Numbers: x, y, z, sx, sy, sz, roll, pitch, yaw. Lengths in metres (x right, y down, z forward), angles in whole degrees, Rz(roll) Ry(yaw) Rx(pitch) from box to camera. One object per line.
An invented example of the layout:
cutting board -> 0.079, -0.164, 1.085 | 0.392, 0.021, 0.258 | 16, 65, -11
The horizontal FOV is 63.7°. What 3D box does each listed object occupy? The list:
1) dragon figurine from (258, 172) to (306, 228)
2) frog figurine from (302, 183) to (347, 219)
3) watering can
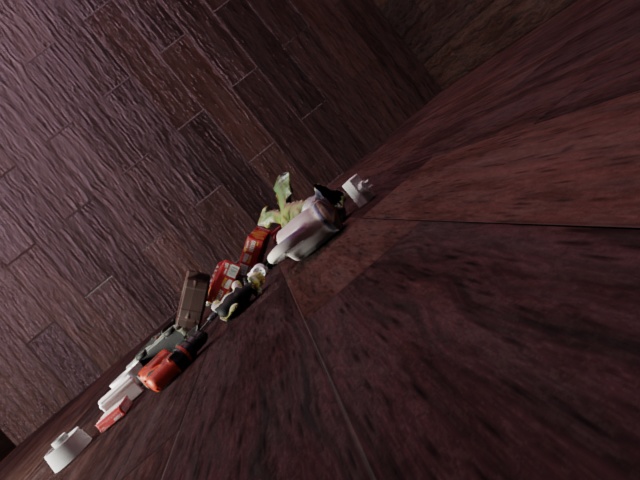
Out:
dragon figurine -> -0.095, -0.125, 1.809 | 0.123, 0.245, 0.403 | -18, -14, -45
frog figurine -> 0.005, -0.078, 1.556 | 0.138, 0.125, 0.156 | -3, -39, -36
watering can -> -0.037, -0.016, 1.428 | 0.223, 0.104, 0.349 | -38, -3, 10
